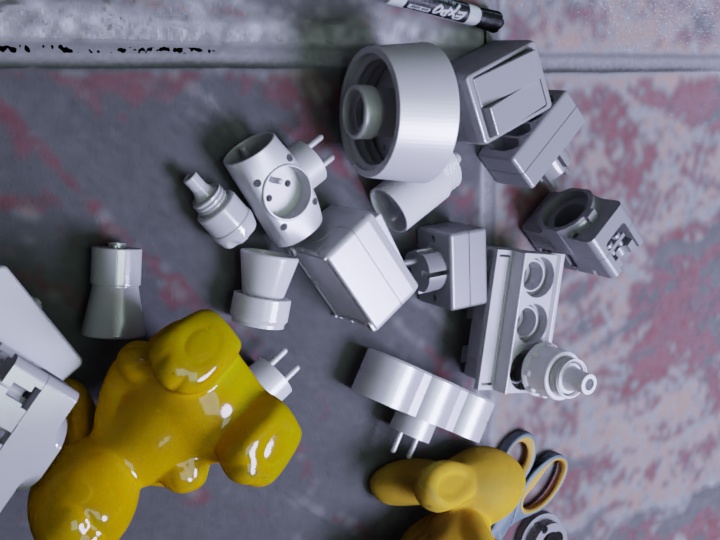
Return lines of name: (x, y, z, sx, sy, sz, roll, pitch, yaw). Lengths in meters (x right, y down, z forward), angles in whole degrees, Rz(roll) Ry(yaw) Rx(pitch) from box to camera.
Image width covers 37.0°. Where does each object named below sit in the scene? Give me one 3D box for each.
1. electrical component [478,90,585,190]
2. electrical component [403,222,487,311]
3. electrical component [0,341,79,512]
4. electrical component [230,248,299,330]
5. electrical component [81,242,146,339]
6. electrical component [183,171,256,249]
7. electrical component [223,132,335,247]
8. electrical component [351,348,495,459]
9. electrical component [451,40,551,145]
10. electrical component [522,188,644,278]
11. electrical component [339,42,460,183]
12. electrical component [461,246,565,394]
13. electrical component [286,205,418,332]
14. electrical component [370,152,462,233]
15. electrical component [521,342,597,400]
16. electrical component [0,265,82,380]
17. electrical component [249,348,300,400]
electrical component: (0.160, -0.103, 0.947, 0.083, 0.047, 0.075, -51, 122, -15)
electrical component: (0.062, -0.001, 0.900, 0.077, 0.047, 0.065, -10, 105, -32)
electrical component: (-0.221, 0.100, 0.666, 0.056, 0.050, 0.089, 40, 77, -32)
electrical component: (-0.073, 0.014, 0.814, 0.045, 0.045, 0.055, 7, 96, -35)
electrical component: (-0.171, 0.013, 0.751, 0.044, 0.044, 0.065, 1, 94, -34)
electrical component: (-0.106, -0.046, 0.787, 0.035, 0.035, 0.061, -49, 119, -17)
electrical component: (-0.052, -0.071, 0.812, 0.079, 0.044, 0.077, -41, 119, -21)
electrical component: (0.049, 0.123, 0.912, 0.138, 0.052, 0.073, 26, 84, -35)
electrical component: (0.116, -0.152, 0.899, 0.096, 0.061, 0.061, -31, 115, -25)
electrical component: (0.195, -0.035, 0.957, 0.050, 0.089, 0.055, -50, 122, -16)
electrical component: (0.022, -0.119, 0.817, 0.060, 0.108, 0.108, -3, 101, -27)
electrical component: (0.132, 0.042, 0.946, 0.079, 0.063, 0.121, 3, 98, -34)
electrical component: (0.000, 0.000, 0.850, 0.061, 0.062, 0.096, -45, 120, -19)
electrical component: (0.052, -0.071, 0.882, 0.081, 0.043, 0.043, -39, 118, -22)
electrical component: (0.170, 0.089, 0.902, 0.048, 0.062, 0.048, -7, 103, -33)
electrical component: (-0.247, 0.053, 0.702, 0.100, 0.048, 0.099, -43, 119, -20)
electrical component: (-0.079, 0.094, 0.826, 0.079, 0.043, 0.077, -44, 120, -19)
